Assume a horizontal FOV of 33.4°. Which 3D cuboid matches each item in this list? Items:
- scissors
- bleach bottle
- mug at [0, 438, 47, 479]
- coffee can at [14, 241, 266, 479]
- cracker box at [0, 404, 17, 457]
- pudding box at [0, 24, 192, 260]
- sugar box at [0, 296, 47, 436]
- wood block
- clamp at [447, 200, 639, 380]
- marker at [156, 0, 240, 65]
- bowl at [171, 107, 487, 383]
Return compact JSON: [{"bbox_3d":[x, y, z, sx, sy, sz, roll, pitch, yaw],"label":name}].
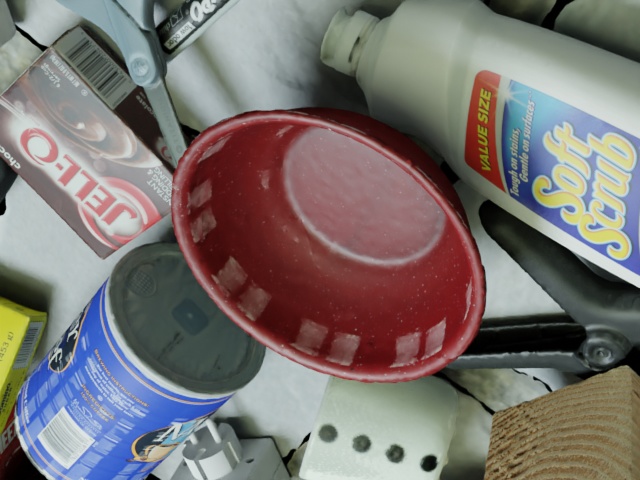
[{"bbox_3d":[-0.107,-0.099,0.560,0.096,0.016,0.202,5,112,29],"label":"scissors"},{"bbox_3d":[0.116,-0.041,0.500,0.251,0.068,0.103,25,132,9],"label":"bleach bottle"},{"bbox_3d":[-0.189,0.196,0.759,0.093,0.117,0.081,31,137,26],"label":"mug"},{"bbox_3d":[-0.112,0.082,0.653,0.103,0.102,0.141,40,128,-6],"label":"coffee can"},{"bbox_3d":[-0.301,0.188,0.826,0.164,0.072,0.214,13,125,13],"label":"cracker box"},{"bbox_3d":[-0.129,-0.053,0.609,0.090,0.039,0.113,-31,106,36],"label":"pudding box"},{"bbox_3d":[-0.283,0.060,0.720,0.176,0.048,0.093,21,87,5],"label":"sugar box"},{"bbox_3d":[0.184,0.174,0.574,0.090,0.090,0.206,-28,118,35],"label":"wood block"},{"bbox_3d":[0.141,0.053,0.568,0.171,0.039,0.120,27,140,2],"label":"clamp"},{"bbox_3d":[-0.050,-0.125,0.539,0.121,0.020,0.020,-32,106,36],"label":"marker"},{"bbox_3d":[0.011,-0.007,0.518,0.162,0.055,0.162,17,134,18],"label":"bowl"}]
